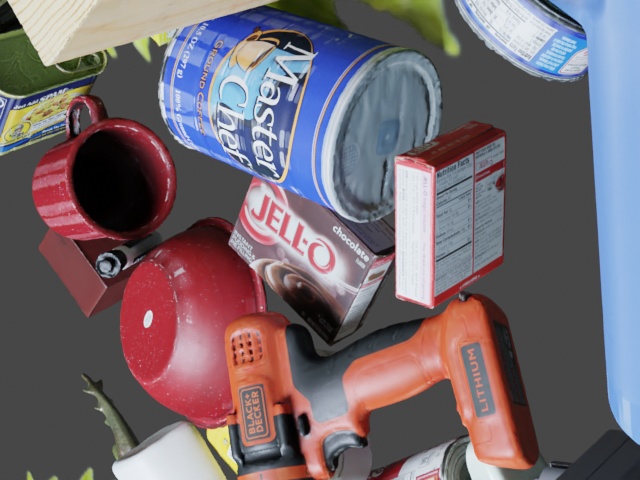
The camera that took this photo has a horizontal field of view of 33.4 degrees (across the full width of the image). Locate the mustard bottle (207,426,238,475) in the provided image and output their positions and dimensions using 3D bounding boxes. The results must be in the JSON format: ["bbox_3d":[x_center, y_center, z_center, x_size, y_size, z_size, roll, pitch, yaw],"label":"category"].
[{"bbox_3d":[-0.003,0.192,0.806,0.192,0.058,0.096,45,139,18],"label":"mustard bottle"}]

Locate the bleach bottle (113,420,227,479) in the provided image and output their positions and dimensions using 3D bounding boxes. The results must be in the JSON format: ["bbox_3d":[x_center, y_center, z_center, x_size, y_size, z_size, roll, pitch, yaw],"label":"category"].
[{"bbox_3d":[-0.069,0.267,0.860,0.251,0.068,0.103,57,156,0],"label":"bleach bottle"}]

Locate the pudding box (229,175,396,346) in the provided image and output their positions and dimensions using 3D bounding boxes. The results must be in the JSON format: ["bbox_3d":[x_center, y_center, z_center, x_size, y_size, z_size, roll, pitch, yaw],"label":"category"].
[{"bbox_3d":[-0.005,0.001,0.723,0.113,0.039,0.090,42,134,21],"label":"pudding box"}]

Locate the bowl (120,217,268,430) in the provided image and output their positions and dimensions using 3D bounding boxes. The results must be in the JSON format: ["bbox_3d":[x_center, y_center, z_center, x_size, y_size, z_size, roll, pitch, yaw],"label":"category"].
[{"bbox_3d":[-0.105,0.062,0.799,0.162,0.055,0.162,-7,82,53],"label":"bowl"}]

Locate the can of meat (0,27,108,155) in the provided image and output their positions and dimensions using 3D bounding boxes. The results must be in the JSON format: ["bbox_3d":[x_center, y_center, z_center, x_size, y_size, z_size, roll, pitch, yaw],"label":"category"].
[{"bbox_3d":[-0.227,-0.119,0.837,0.057,0.101,0.084,53,140,11],"label":"can of meat"}]

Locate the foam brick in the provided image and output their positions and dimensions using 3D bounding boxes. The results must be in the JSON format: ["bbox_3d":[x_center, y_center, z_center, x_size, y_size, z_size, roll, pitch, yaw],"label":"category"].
[{"bbox_3d":[-0.191,0.014,0.906,0.078,0.051,0.053,53,136,10],"label":"foam brick"}]

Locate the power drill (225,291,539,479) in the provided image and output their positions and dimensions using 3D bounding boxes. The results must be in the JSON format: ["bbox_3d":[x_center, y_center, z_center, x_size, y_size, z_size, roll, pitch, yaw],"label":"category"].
[{"bbox_3d":[0.033,0.119,0.651,0.188,0.057,0.184,-16,75,19],"label":"power drill"}]

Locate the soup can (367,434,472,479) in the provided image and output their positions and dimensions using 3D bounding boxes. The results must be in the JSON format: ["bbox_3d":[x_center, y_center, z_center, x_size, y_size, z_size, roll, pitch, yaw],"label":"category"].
[{"bbox_3d":[0.076,0.174,0.711,0.102,0.068,0.068,-36,84,48],"label":"soup can"}]

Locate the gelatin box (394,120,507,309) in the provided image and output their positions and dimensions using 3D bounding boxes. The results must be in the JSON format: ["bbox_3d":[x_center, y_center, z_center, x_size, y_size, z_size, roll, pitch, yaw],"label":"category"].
[{"bbox_3d":[0.074,-0.016,0.611,0.030,0.073,0.089,18,122,38],"label":"gelatin box"}]

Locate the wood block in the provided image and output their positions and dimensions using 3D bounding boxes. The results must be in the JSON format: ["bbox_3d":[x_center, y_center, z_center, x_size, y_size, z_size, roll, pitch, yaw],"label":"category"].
[{"bbox_3d":[-0.066,-0.175,0.569,0.090,0.205,0.091,-34,85,48],"label":"wood block"}]

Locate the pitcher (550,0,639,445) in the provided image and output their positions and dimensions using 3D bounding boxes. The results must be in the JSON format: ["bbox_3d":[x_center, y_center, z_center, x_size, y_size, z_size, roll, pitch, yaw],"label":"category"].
[{"bbox_3d":[0.192,-0.023,0.463,0.149,0.144,0.243,26,132,49],"label":"pitcher"}]

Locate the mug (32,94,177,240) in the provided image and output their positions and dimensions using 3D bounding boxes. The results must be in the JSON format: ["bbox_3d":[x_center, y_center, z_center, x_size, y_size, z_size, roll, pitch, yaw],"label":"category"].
[{"bbox_3d":[-0.174,-0.054,0.829,0.082,0.093,0.117,-7,99,52],"label":"mug"}]

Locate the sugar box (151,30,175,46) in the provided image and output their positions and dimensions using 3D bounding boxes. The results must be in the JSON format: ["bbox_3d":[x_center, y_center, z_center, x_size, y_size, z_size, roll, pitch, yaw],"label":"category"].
[{"bbox_3d":[-0.149,-0.223,0.738,0.176,0.048,0.093,46,149,21],"label":"sugar box"}]

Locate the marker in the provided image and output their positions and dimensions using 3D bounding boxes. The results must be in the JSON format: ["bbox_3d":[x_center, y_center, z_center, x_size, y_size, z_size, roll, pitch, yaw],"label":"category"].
[{"bbox_3d":[-0.145,0.010,0.815,0.020,0.121,0.020,1,99,7],"label":"marker"}]

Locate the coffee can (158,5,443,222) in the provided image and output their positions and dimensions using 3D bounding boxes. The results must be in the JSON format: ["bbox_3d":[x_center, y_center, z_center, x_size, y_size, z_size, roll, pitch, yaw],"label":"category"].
[{"bbox_3d":[-0.013,-0.082,0.641,0.140,0.102,0.103,25,126,35],"label":"coffee can"}]

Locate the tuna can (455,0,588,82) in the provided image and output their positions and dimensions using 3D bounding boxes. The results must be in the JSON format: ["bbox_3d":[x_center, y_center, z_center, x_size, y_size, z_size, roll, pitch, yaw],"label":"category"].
[{"bbox_3d":[0.108,-0.120,0.516,0.086,0.085,0.034,52,136,12],"label":"tuna can"}]
